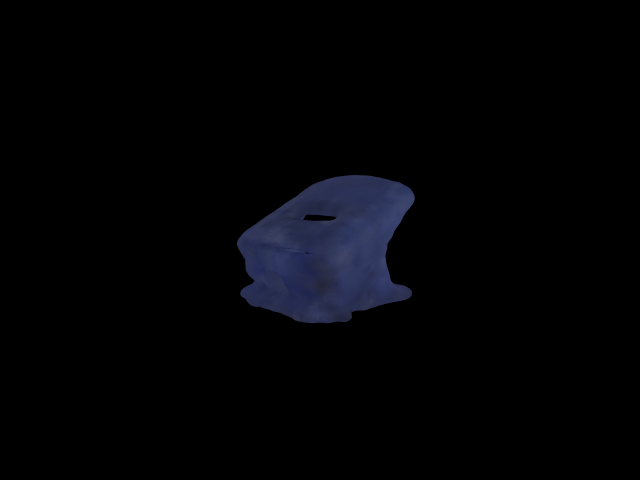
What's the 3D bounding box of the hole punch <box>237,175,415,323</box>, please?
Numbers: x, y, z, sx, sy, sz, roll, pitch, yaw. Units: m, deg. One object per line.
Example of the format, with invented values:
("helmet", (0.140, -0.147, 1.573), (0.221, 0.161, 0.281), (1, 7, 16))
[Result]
("hole punch", (0.004, 0.001, 0.400), (0.101, 0.091, 0.108), (-8, 11, -43))
